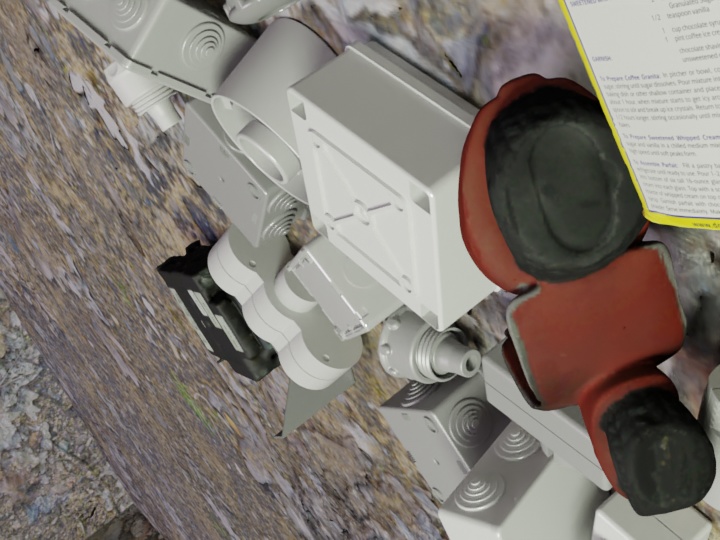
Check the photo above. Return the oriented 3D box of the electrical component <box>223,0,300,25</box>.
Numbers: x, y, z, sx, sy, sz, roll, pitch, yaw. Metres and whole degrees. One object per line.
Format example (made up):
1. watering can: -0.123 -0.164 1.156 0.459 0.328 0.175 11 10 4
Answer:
1. electrical component: -0.056 -0.159 0.546 0.062 0.048 0.048 63 158 -7

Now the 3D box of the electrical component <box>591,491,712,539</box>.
1. electrical component: 0.141 0.158 0.574 0.047 0.077 0.065 40 155 32

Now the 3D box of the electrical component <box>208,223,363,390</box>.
1. electrical component: -0.048 0.016 0.789 0.138 0.052 0.074 52 135 6

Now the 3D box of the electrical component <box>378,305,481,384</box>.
1. electrical component: 0.045 0.049 0.654 0.062 0.048 0.048 17 139 47

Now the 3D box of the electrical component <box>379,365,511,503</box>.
1. electrical component: 0.066 0.110 0.697 0.099 0.048 0.100 57 159 -8

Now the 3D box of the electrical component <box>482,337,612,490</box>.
1. electrical component: 0.110 0.076 0.553 0.083 0.047 0.075 37 153 38

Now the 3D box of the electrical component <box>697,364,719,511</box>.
1. electrical component: 0.159 0.061 0.433 0.043 0.043 0.081 39 155 33

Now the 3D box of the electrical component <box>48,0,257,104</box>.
1. electrical component: -0.120 -0.147 0.640 0.100 0.048 0.100 40 -166 31

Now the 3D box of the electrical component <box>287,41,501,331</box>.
1. electrical component: 0.022 -0.042 0.544 0.109 0.056 0.108 40 155 32

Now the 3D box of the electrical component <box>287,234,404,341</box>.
1. electrical component: 0.000 0.000 0.659 0.061 0.061 0.096 53 167 0

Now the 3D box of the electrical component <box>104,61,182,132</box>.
1. electrical component: -0.157 -0.133 0.798 0.062 0.043 0.043 57 159 -11

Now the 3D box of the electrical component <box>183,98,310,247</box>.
1. electrical component: -0.074 -0.072 0.715 0.099 0.048 0.099 48 157 11

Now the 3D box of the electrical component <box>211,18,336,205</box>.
1. electrical component: -0.037 -0.086 0.623 0.099 0.064 0.099 40 167 11

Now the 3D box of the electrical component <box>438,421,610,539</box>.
1. electrical component: 0.098 0.144 0.615 0.048 0.100 0.099 6 130 46
